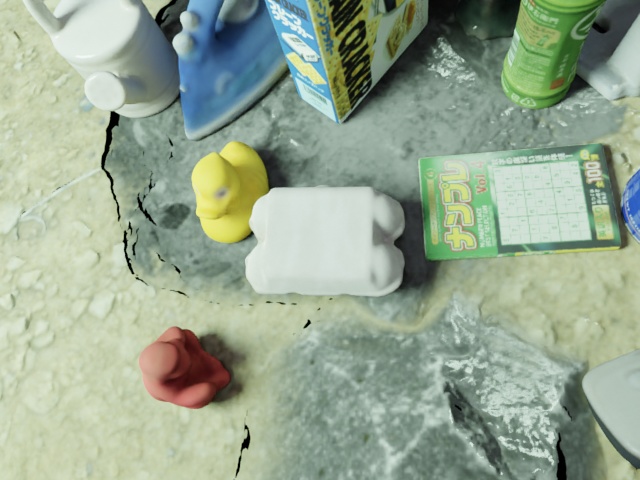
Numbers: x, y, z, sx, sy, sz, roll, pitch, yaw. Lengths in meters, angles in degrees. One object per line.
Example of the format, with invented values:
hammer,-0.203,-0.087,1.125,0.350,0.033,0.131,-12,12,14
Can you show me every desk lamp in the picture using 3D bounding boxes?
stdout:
desk lamp,0.297,-0.211,0.488,0.118,0.214,0.203,-41,70,-5

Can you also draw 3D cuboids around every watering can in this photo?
watering can,-0.217,-0.210,0.582,0.101,0.194,0.172,-37,70,-3

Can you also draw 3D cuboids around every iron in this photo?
iron,-0.090,-0.240,0.599,0.118,0.141,0.258,26,78,16

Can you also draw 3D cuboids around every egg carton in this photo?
egg carton,0.005,0.002,0.544,0.150,0.069,0.107,-1,72,9

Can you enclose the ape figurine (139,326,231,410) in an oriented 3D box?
ape figurine,-0.132,0.115,0.518,0.076,0.092,0.078,-11,71,6

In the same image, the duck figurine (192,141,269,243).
duck figurine,-0.096,-0.057,0.571,0.077,0.086,0.104,9,74,12

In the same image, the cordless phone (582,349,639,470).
cordless phone,0.283,0.108,0.402,0.147,0.185,0.094,-22,70,2

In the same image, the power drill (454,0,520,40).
power drill,0.183,-0.304,0.539,0.075,0.209,0.230,26,78,17
